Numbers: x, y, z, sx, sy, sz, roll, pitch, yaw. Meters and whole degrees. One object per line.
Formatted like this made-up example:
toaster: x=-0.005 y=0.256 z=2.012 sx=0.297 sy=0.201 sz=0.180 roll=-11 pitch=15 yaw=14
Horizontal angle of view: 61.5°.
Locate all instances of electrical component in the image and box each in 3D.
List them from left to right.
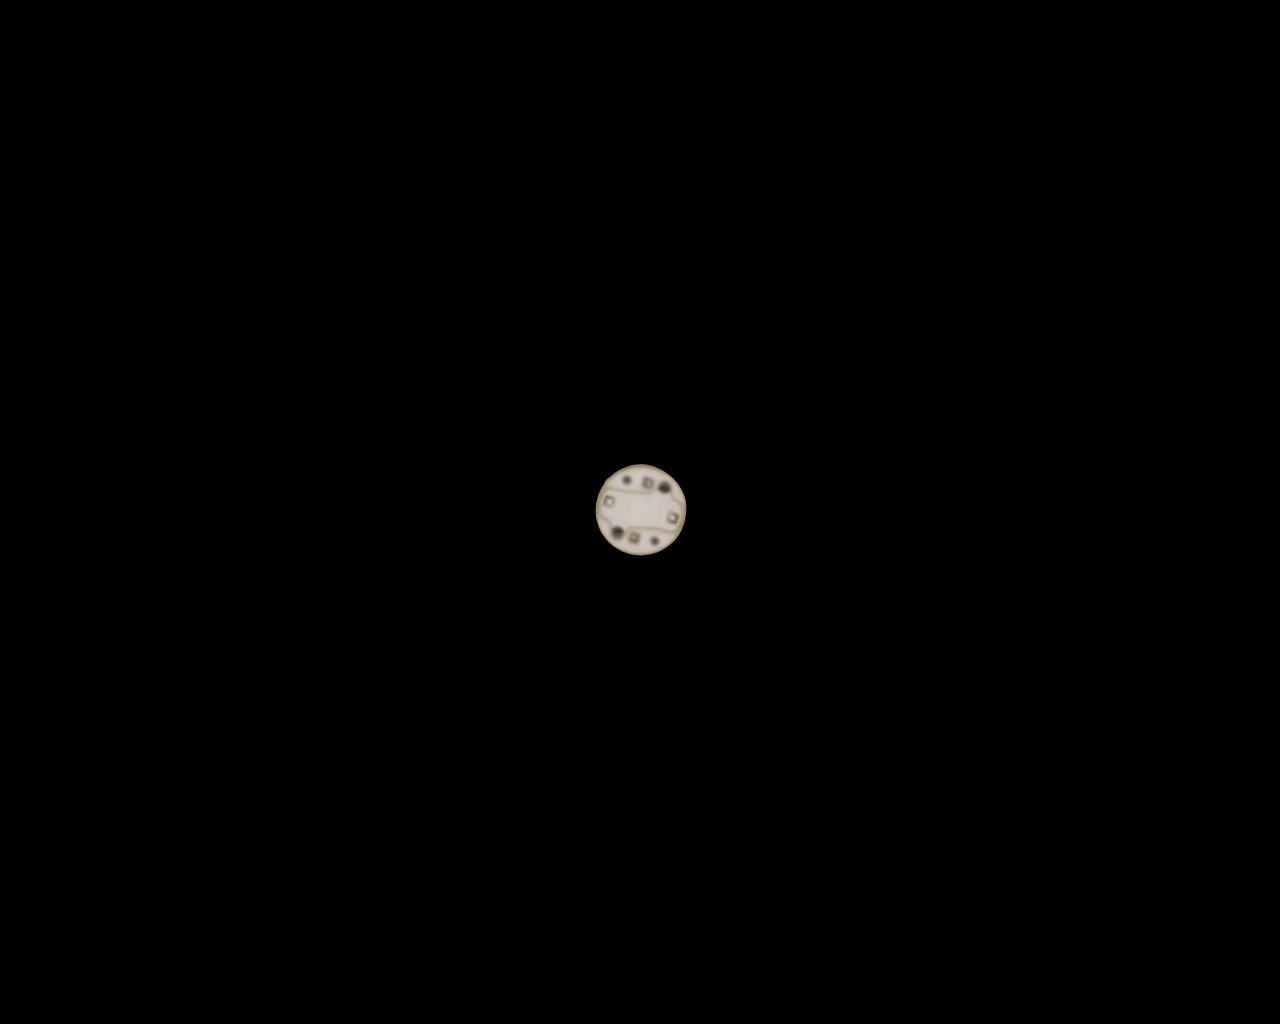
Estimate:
electrical component: x=0.001 y=-0.003 z=0.650 sx=0.055 sy=0.055 sz=0.047 roll=0 pitch=5 yaw=0
